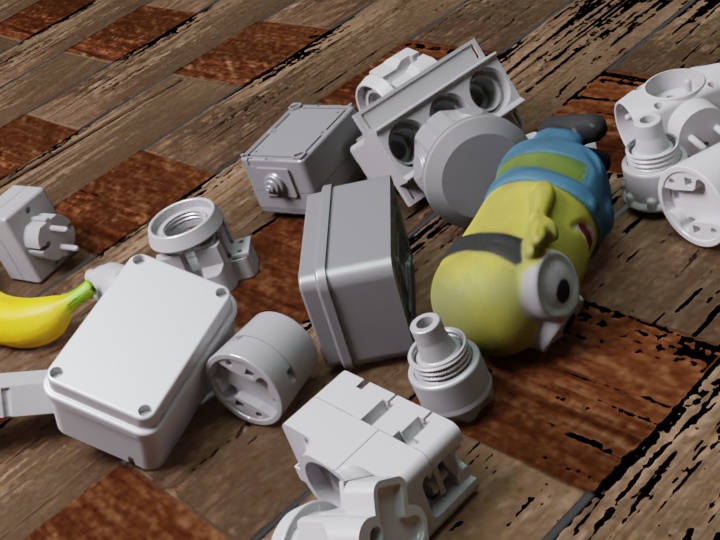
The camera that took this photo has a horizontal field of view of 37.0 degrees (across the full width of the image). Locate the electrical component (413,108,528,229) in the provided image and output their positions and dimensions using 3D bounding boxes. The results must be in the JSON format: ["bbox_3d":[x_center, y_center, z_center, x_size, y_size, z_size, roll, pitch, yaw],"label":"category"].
[{"bbox_3d":[0.077,-0.073,0.751,0.080,0.080,0.051,-24,28,-6],"label":"electrical component"}]

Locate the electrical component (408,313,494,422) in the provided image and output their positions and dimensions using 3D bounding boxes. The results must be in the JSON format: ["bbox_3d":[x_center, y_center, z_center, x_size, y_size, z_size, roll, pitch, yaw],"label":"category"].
[{"bbox_3d":[0.047,0.052,0.599,0.043,0.062,0.043,-19,31,12],"label":"electrical component"}]

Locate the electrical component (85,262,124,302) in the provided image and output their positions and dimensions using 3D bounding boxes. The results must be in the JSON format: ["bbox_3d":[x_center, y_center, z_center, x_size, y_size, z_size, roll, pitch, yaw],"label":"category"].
[{"bbox_3d":[-0.188,0.011,0.811,0.061,0.035,0.035,16,47,45],"label":"electrical component"}]

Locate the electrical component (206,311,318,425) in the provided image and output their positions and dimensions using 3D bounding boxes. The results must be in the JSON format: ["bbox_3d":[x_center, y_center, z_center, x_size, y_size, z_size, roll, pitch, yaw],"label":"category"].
[{"bbox_3d":[-0.058,0.058,0.656,0.055,0.055,0.047,5,37,33],"label":"electrical component"}]

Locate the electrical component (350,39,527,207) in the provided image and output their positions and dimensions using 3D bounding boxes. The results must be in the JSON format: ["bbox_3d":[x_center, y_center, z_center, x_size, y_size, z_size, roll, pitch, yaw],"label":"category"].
[{"bbox_3d":[0.057,-0.111,0.823,0.121,0.078,0.063,-35,8,-22],"label":"electrical component"}]

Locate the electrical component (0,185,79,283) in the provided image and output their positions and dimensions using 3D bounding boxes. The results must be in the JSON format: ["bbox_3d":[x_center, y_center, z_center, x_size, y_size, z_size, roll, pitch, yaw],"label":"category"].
[{"bbox_3d":[-0.259,-0.028,0.875,0.077,0.065,0.047,7,42,35],"label":"electrical component"}]

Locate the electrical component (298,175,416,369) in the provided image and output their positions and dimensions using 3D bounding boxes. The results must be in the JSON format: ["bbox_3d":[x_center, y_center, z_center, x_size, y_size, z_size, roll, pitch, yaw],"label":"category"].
[{"bbox_3d":[0.000,0.000,0.687,0.057,0.078,0.113,-11,34,9],"label":"electrical component"}]

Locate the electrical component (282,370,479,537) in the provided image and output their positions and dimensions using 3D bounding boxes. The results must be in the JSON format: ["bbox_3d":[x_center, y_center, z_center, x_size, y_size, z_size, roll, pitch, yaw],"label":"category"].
[{"bbox_3d":[0.007,0.100,0.563,0.056,0.050,0.089,-39,38,-27],"label":"electrical component"}]

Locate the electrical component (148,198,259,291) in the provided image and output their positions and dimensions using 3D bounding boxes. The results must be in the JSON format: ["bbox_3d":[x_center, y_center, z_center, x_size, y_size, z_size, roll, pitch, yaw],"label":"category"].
[{"bbox_3d":[-0.121,-0.016,0.793,0.078,0.057,0.058,-14,34,10],"label":"electrical component"}]

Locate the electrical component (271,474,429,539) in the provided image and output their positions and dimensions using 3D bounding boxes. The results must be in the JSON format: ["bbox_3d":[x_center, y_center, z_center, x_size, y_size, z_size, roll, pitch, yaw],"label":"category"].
[{"bbox_3d":[-0.005,0.137,0.503,0.057,0.078,0.058,-9,-6,37],"label":"electrical component"}]

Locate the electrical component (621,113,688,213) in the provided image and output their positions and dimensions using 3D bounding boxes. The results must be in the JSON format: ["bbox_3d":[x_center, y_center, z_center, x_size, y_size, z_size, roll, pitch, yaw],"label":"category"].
[{"bbox_3d":[0.192,-0.072,0.702,0.048,0.062,0.048,-14,34,10],"label":"electrical component"}]

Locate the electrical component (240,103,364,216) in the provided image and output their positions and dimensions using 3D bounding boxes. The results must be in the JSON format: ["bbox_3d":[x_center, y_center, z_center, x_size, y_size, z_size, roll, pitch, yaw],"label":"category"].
[{"bbox_3d":[-0.043,-0.081,0.841,0.062,0.061,0.096,6,42,34],"label":"electrical component"}]

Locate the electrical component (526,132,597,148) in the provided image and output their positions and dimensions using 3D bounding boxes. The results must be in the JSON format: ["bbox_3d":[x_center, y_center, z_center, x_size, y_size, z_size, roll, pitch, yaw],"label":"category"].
[{"bbox_3d":[0.141,-0.083,0.768,0.046,0.040,0.040,-20,33,-11],"label":"electrical component"}]

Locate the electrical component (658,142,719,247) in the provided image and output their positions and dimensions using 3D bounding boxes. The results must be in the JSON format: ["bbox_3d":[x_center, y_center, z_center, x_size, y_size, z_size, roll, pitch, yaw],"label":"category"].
[{"bbox_3d":[0.221,-0.049,0.663,0.047,0.055,0.055,-30,34,-21],"label":"electrical component"}]

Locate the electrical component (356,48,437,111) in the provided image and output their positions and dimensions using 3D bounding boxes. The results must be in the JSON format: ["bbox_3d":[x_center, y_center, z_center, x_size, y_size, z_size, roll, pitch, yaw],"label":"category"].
[{"bbox_3d":[0.034,-0.144,0.895,0.057,0.058,0.078,-35,44,-22],"label":"electrical component"}]

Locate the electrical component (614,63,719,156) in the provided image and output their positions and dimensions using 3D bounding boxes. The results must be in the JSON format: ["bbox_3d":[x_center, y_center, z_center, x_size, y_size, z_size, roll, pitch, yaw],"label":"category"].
[{"bbox_3d":[0.229,-0.103,0.745,0.077,0.044,0.079,-21,34,-2],"label":"electrical component"}]

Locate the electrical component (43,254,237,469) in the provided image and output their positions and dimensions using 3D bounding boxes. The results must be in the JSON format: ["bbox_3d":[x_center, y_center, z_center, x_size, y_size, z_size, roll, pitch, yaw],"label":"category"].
[{"bbox_3d":[-0.132,0.054,0.664,0.078,0.057,0.113,21,53,11],"label":"electrical component"}]
